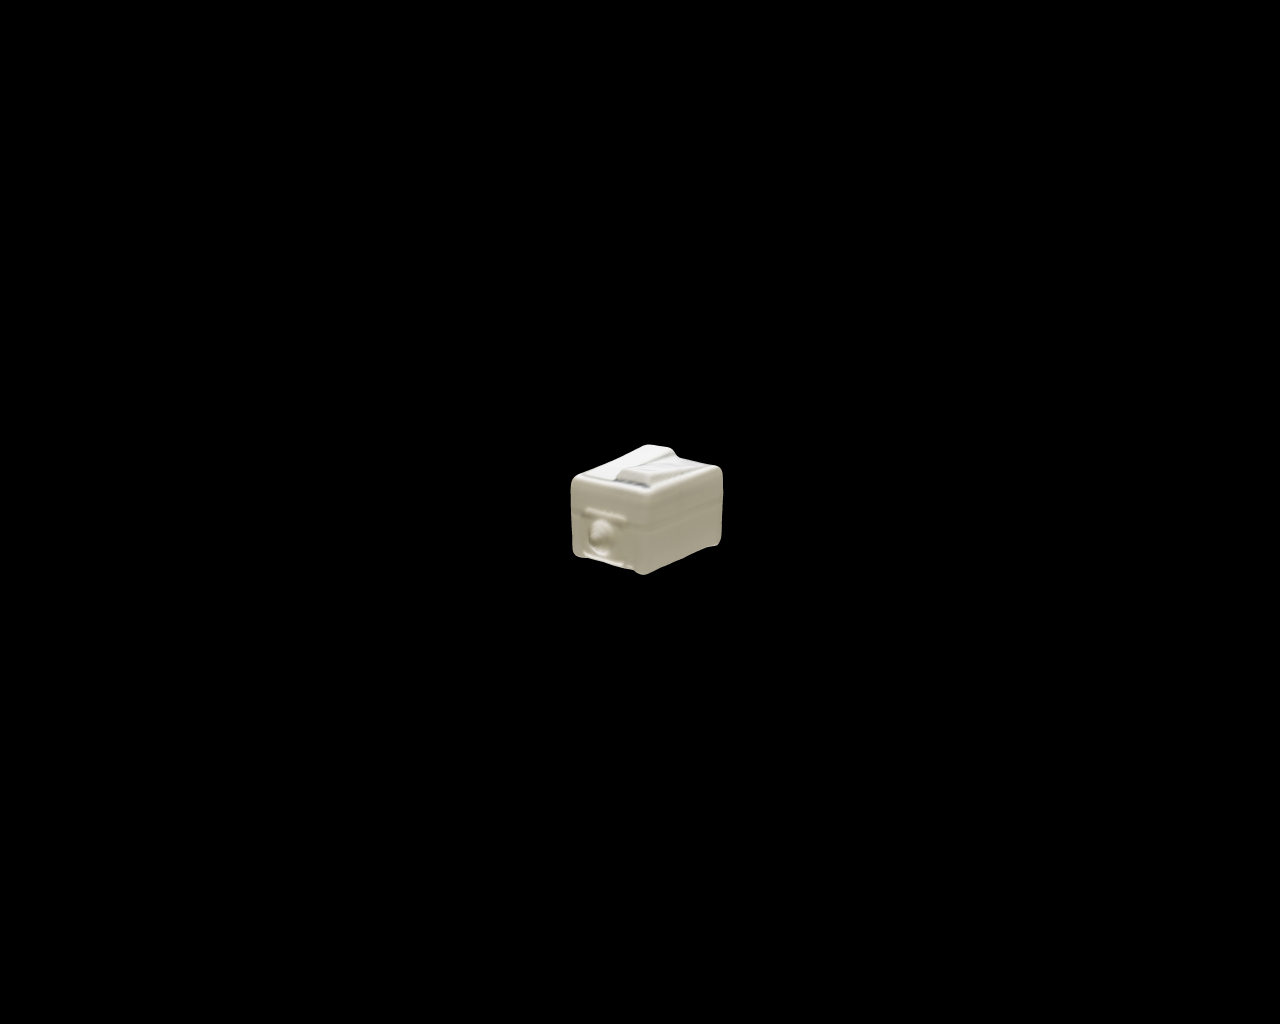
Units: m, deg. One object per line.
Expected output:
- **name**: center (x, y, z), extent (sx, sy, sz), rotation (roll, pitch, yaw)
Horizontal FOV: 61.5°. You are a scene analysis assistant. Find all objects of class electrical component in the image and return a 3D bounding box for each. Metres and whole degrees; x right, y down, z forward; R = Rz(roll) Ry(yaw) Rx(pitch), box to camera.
- **electrical component**: center (0.001, -0.003, 0.650), extent (0.062, 0.061, 0.096), rotation (14, 22, 38)
